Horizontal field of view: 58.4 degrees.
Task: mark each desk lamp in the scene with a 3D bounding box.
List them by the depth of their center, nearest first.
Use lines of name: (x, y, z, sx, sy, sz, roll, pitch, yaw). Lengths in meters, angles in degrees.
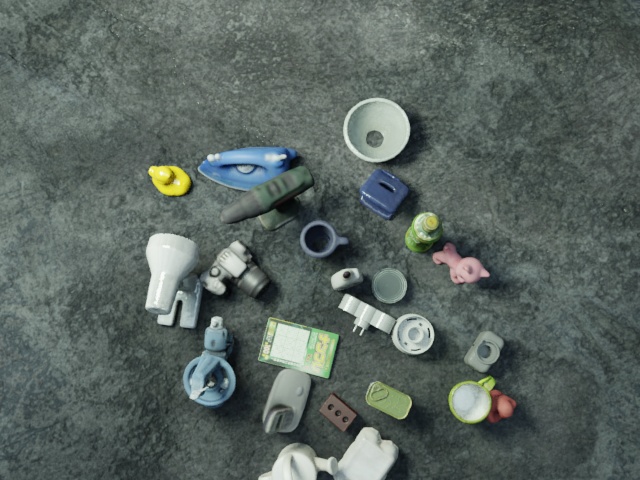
desk lamp: (-0.340, 0.100, 1.338, 0.118, 0.213, 0.203, 6, 81, 3)

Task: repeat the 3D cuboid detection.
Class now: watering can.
watering can: (-0.049, 0.515, 1.270, 0.173, 0.194, 0.101, -35, 81, -4)

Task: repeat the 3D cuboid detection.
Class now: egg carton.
egg carton: (0.107, 0.518, 1.327, 0.107, 0.069, 0.150, 35, 84, 7)

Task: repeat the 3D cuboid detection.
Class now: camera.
camera: (-0.199, 0.090, 1.391, 0.136, 0.101, 0.143, 40, 84, 8)

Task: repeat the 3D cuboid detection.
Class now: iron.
iron: (-0.189, -0.189, 1.416, 0.258, 0.141, 0.119, 1, 81, 2)

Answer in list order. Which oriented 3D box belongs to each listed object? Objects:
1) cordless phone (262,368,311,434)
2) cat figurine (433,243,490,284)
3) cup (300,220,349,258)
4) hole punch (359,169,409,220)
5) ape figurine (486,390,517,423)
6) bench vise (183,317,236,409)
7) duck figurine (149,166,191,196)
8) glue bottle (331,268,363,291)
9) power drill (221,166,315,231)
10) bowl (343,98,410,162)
cordless phone: (-0.082, 0.368, 1.300, 0.094, 0.185, 0.148, 15, 82, 5)
cat figurine: (0.338, 0.058, 1.370, 0.067, 0.118, 0.127, -44, 82, -5)
cup: (0.013, 0.005, 1.401, 0.117, 0.095, 0.092, 3, 81, 3)
hole punch: (0.158, -0.120, 1.418, 0.108, 0.091, 0.101, 33, 83, 7)
ape figurine: (0.420, 0.389, 1.326, 0.078, 0.092, 0.076, -12, 80, 0)
bench vise: (-0.262, 0.285, 1.302, 0.121, 0.220, 0.207, -13, 80, 0)
duck figurine: (-0.382, -0.157, 1.445, 0.104, 0.086, 0.077, 21, 82, 5)
glue bottle: (0.064, 0.088, 1.346, 0.078, 0.173, 0.037, -17, 80, 0)
power drill: (-0.116, -0.088, 1.363, 0.229, 0.208, 0.075, -32, 81, -3)
bowl: (0.142, -0.269, 1.451, 0.167, 0.075, 0.167, 0, 81, 2)
